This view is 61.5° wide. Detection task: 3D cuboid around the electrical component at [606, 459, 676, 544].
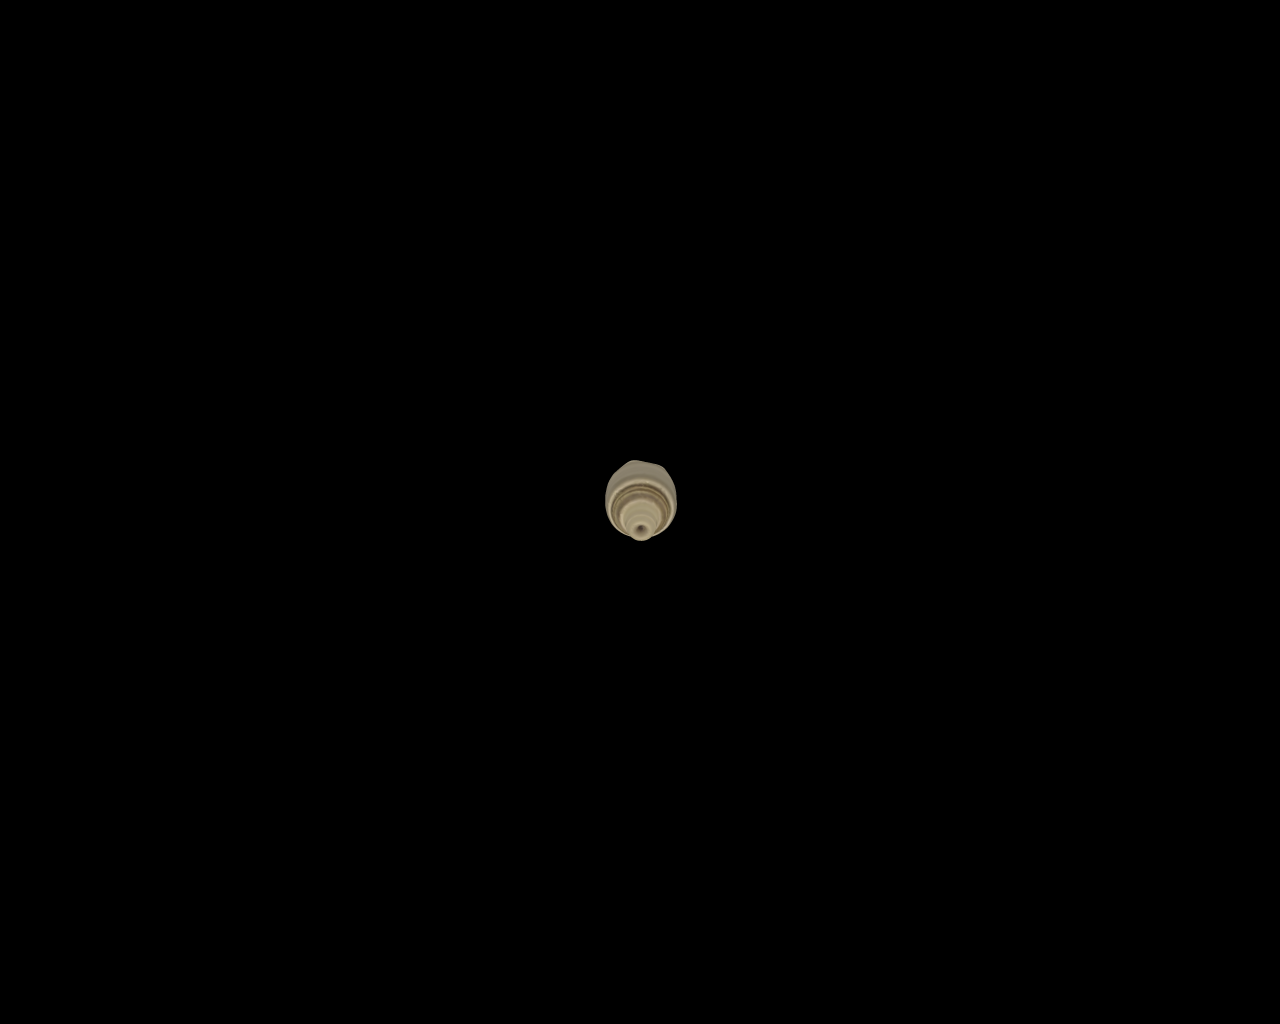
[{"bbox_3d":[0.001,-0.003,0.650,0.043,0.043,0.062,0,27,0],"label":"electrical component"}]
